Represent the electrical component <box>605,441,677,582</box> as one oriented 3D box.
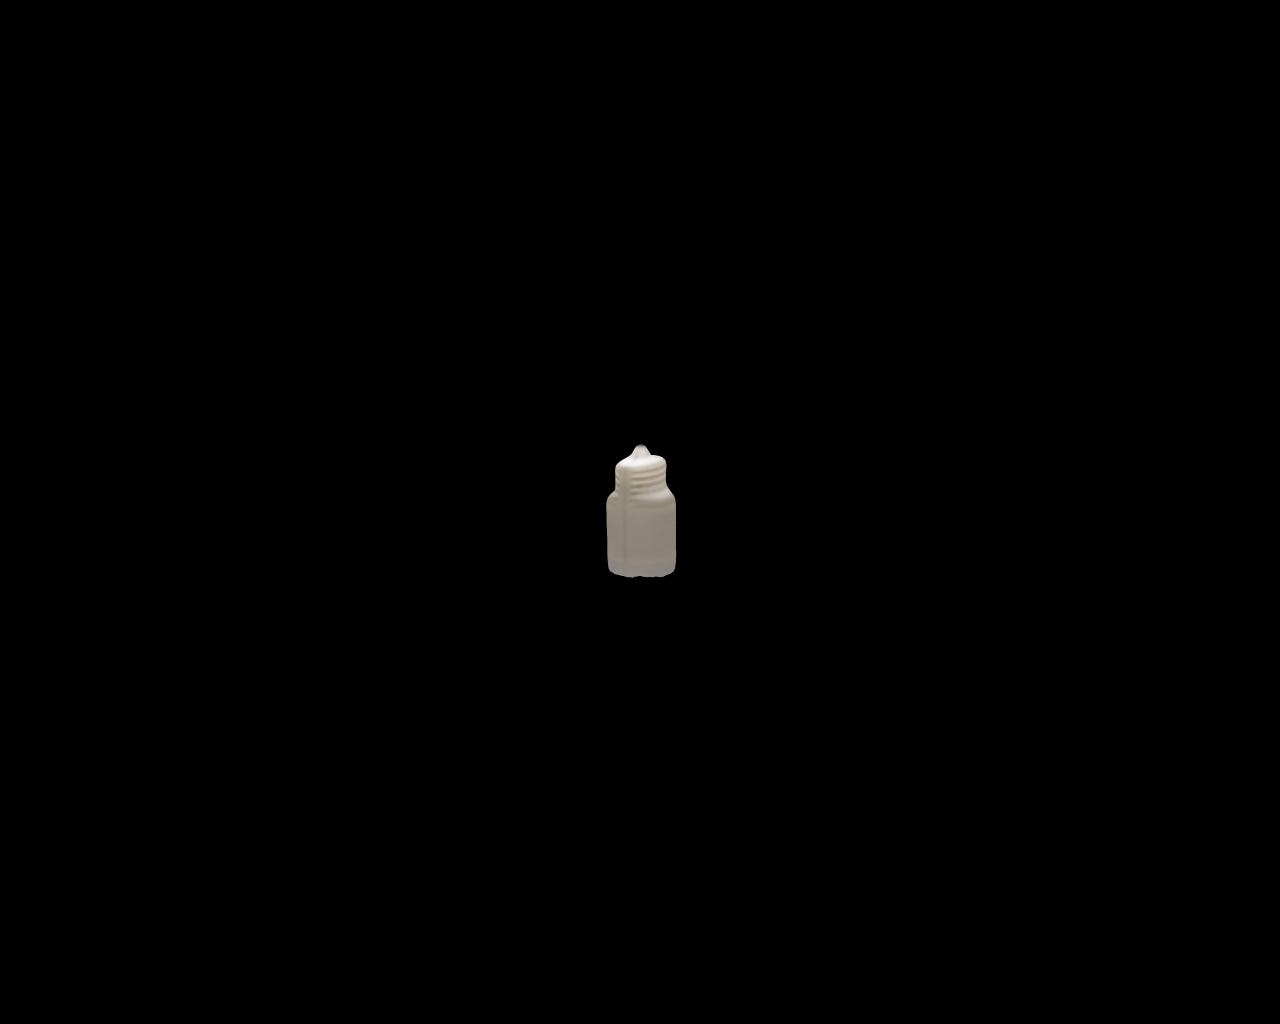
[{"bbox_3d":[0.001,-0.003,0.650,0.043,0.080,0.043,0,14,0],"label":"electrical component"}]
